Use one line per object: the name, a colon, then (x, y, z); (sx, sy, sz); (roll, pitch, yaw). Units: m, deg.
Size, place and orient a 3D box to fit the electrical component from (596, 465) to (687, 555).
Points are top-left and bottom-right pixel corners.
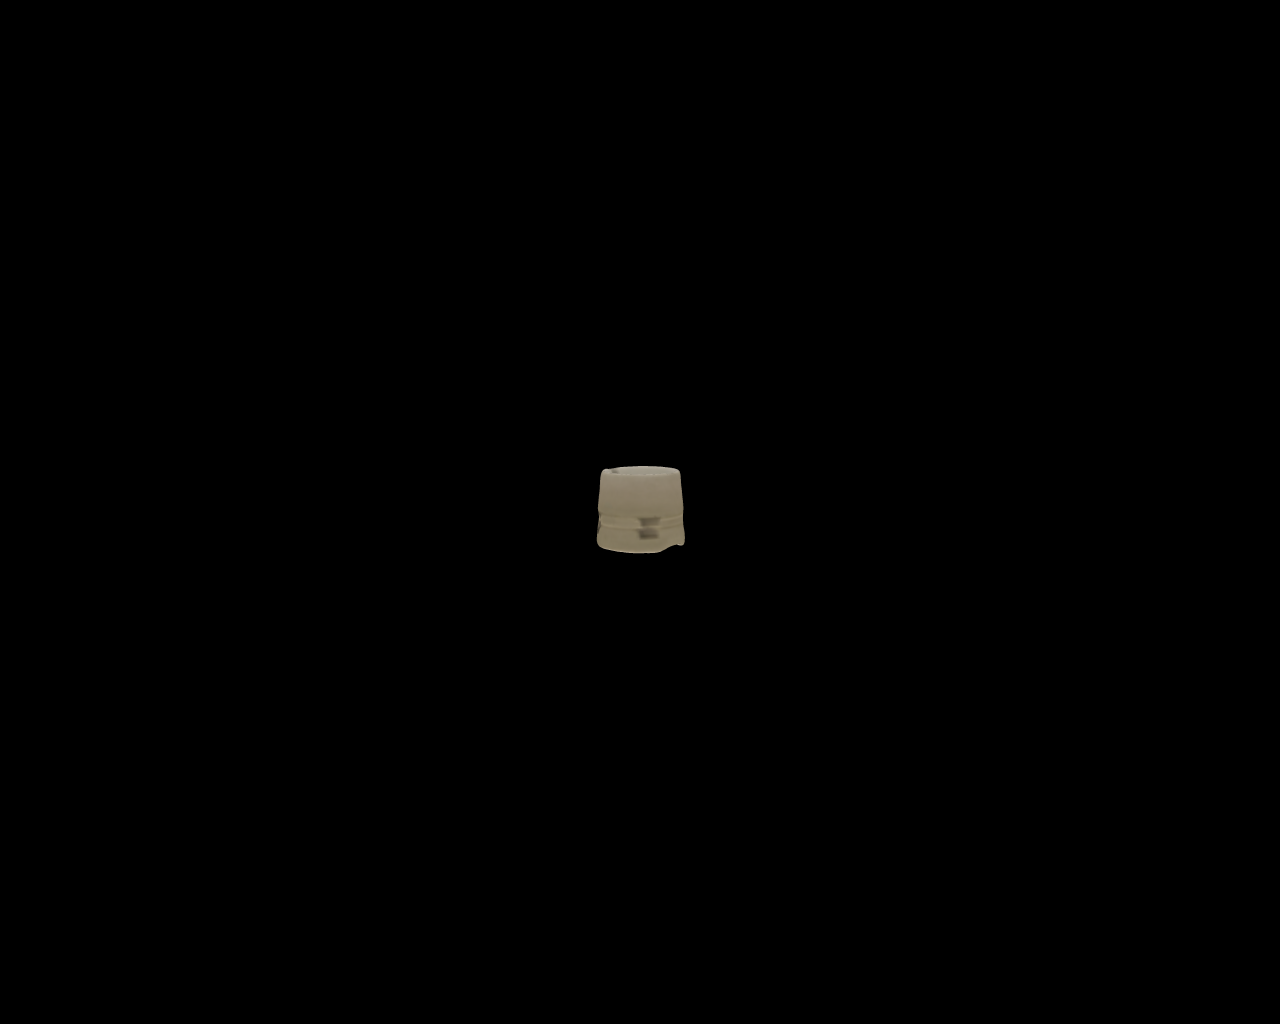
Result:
electrical component: (0.001, -0.003, 0.650); (0.055, 0.047, 0.055); (0, 9, 0)
